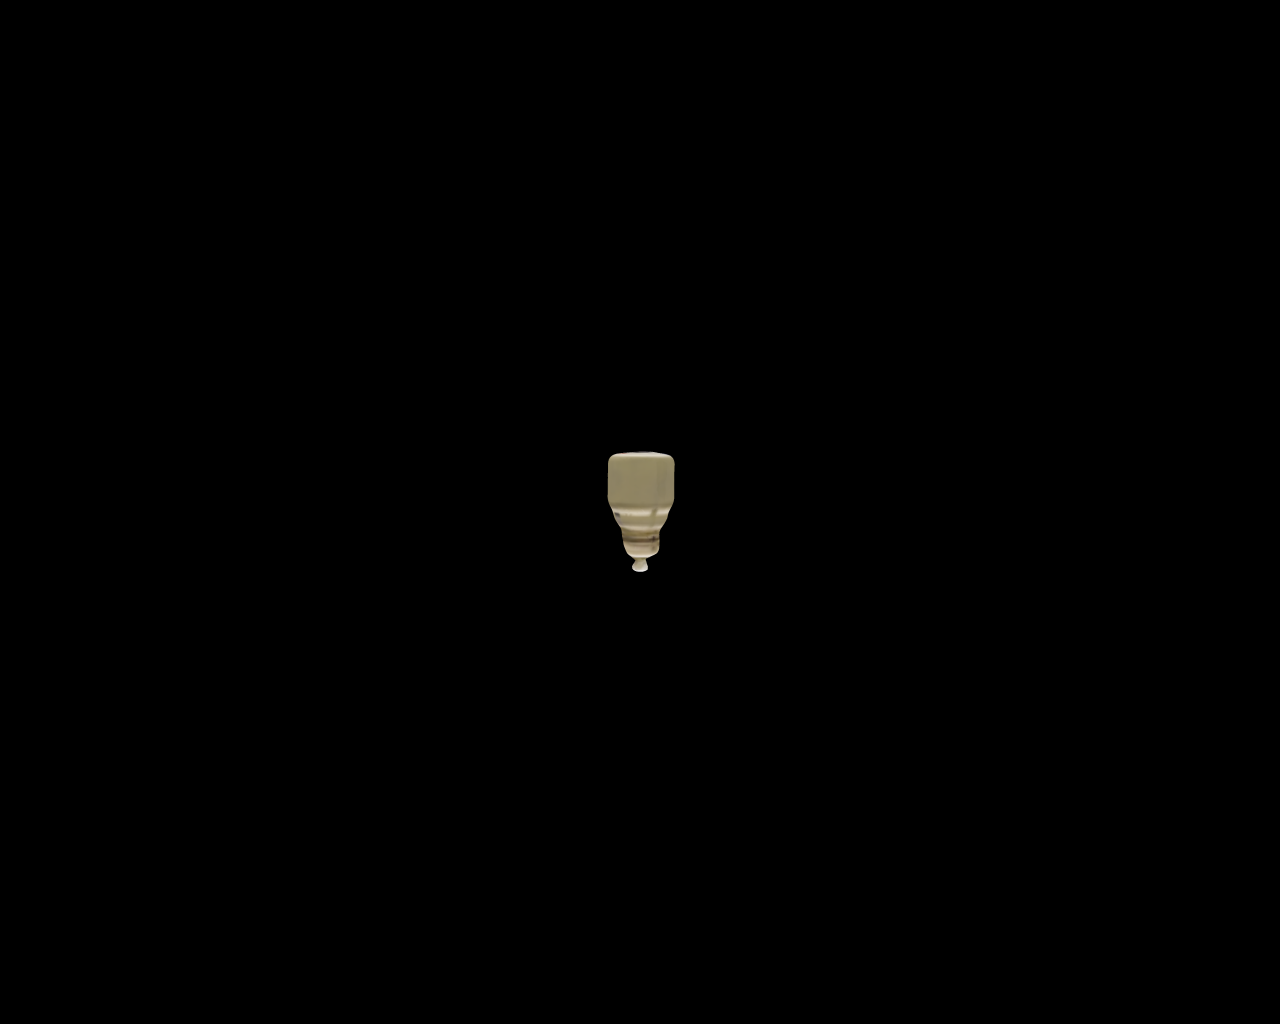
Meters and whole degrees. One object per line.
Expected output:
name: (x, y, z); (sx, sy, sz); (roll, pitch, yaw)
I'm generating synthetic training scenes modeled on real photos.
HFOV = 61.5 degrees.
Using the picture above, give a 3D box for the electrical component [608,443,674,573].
electrical component: (0.001, -0.003, 0.650); (0.040, 0.078, 0.040); (0, 5, 0)
